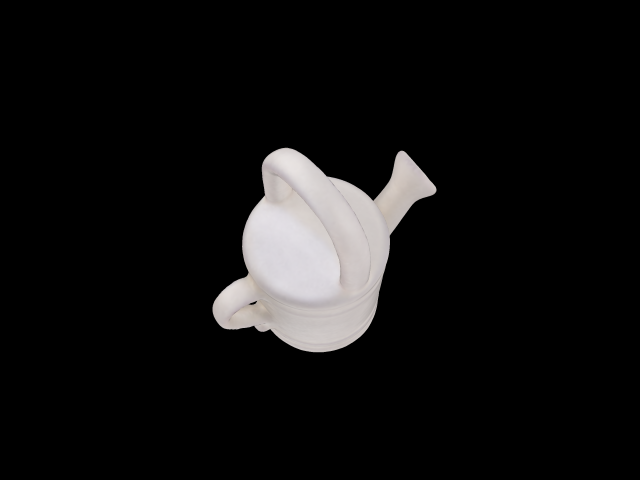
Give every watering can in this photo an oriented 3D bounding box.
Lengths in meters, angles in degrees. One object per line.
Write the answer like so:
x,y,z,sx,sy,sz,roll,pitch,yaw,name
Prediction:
0.002,0.000,0.401,0.100,0.194,0.173,30,68,13,watering can
